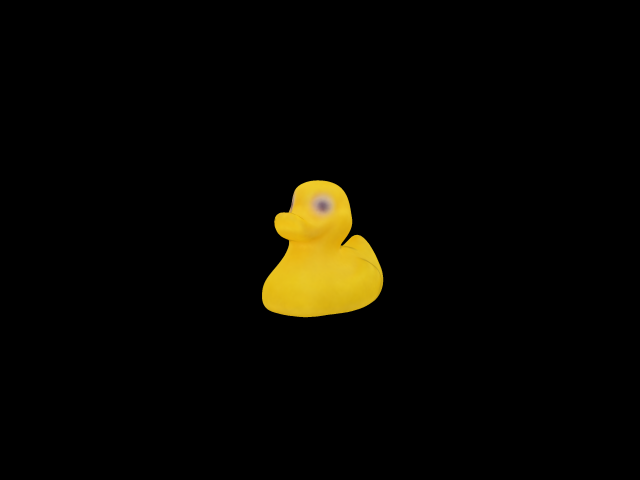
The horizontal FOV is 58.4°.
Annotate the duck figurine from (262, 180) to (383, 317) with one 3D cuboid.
[{"bbox_3d":[0.004,0.001,0.400,0.077,0.086,0.105,5,8,36],"label":"duck figurine"}]
